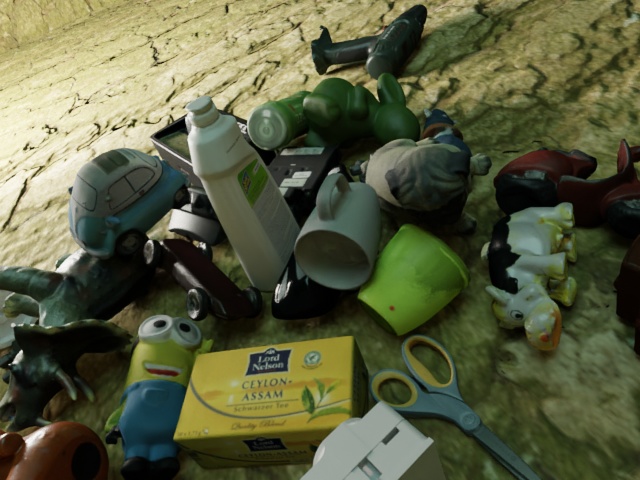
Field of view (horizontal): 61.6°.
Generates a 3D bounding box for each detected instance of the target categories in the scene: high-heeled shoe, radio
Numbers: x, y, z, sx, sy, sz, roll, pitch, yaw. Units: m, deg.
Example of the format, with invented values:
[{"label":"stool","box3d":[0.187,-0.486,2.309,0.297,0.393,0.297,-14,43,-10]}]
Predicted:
[{"label":"high-heeled shoe","box3d":[-0.001,-0.002,0.684,0.145,0.086,0.249,-32,30,14]},{"label":"radio","box3d":[-0.184,-0.156,0.925,0.131,0.073,0.230,-39,43,-19]}]

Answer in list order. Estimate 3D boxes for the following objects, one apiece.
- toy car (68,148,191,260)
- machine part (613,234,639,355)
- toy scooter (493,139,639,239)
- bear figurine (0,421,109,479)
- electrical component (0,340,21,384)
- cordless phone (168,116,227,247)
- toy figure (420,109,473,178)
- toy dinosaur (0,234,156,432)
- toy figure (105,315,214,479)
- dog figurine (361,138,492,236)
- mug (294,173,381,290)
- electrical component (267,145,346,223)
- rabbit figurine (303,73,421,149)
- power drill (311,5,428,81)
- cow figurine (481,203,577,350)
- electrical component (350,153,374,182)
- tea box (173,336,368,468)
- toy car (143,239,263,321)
[{"label":"toy car","box3d":[-0.248,-0.060,0.677,0.109,0.102,0.162,35,66,30]},{"label":"machine part","box3d":[0.378,0.040,0.447,0.201,0.087,0.201,-40,44,-23]},{"label":"toy scooter","box3d":[0.302,-0.070,0.613,0.184,0.075,0.135,16,53,33]},{"label":"bear figurine","box3d":[-0.307,0.235,0.510,0.196,0.120,0.132,-11,44,15]},{"label":"electrical component","box3d":[-0.381,0.146,0.716,0.094,0.021,0.063,-38,43,-20]},{"label":"cordless phone","box3d":[-0.178,-0.095,0.764,0.147,0.184,0.089,17,42,36]},{"label":"toy figure","box3d":[0.172,-0.131,0.748,0.058,0.064,0.154,-33,35,23]},{"label":"toy dinosaur","box3d":[-0.293,0.049,0.719,0.192,0.131,0.405,17,38,6]},{"label":"toy figure","box3d":[-0.171,0.160,0.561,0.089,0.082,0.180,-37,39,30]},{"label":"dog figurine","box3d":[0.094,-0.071,0.595,0.173,0.190,0.121,3,90,29]},{"label":"mug","box3d":[0.023,-0.021,0.561,0.081,0.109,0.107,-5,36,25]},{"label":"electrical component","box3d":[-0.037,-0.079,0.787,0.115,0.058,0.134,3,46,30]},{"label":"rabbit figurine","box3d":[0.077,-0.181,0.833,0.170,0.121,0.159,20,46,17]},{"label":"power drill","box3d":[0.097,-0.392,1.070,0.208,0.085,0.232,6,49,19]},{"label":"cow figurine","box3d":[0.205,0.034,0.543,0.098,0.068,0.167,-1,40,32]},{"label":"electrical component","box3d":[0.095,-0.105,0.754,0.102,0.078,0.045,-21,62,8]},{"label":"tea box","box3d":[-0.041,0.157,0.516,0.170,0.068,0.098,-11,41,14]},{"label":"toy car","box3d":[-0.151,0.052,0.677,0.089,0.053,0.202,6,20,-43]}]
